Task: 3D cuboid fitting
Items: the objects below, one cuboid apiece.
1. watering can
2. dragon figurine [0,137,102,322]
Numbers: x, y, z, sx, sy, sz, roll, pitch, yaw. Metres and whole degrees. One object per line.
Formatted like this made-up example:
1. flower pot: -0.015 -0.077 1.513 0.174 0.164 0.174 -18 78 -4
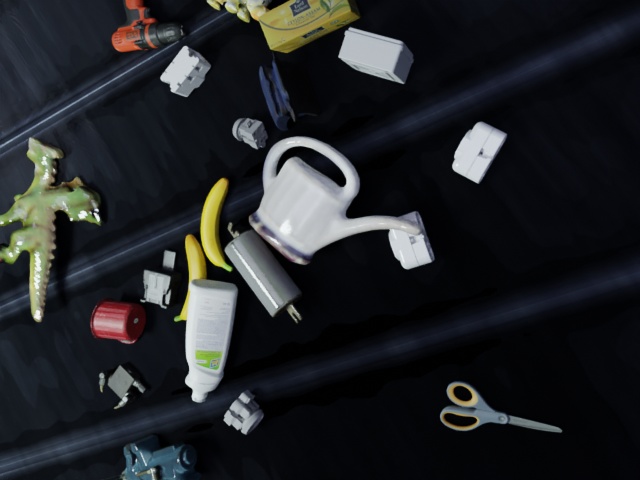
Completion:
1. watering can: 0.003 -0.048 0.962 0.352 0.222 0.104 41 14 25
2. dragon figurine: -0.621 -0.040 1.201 0.242 0.412 0.122 -22 -5 11
